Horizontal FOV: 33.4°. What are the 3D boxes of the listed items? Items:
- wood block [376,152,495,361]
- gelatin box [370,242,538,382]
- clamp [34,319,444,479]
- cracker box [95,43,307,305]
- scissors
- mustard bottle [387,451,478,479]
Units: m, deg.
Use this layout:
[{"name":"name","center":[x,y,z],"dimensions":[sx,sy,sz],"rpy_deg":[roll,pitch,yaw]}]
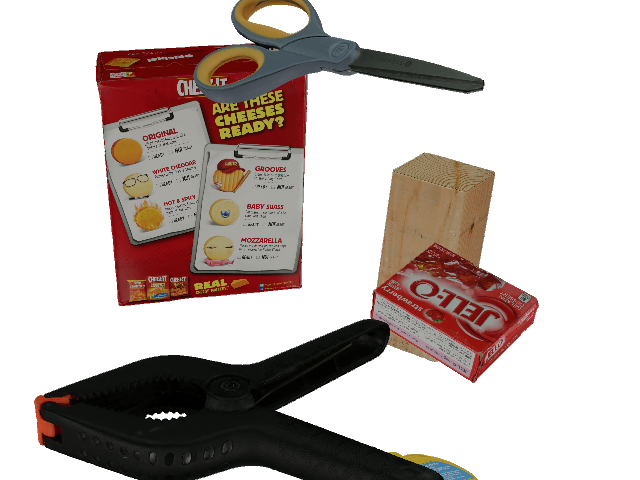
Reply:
[{"name":"wood block","center":[0.125,0.018,1.205],"dimensions":[0.090,0.206,0.090],"rpy_deg":[18,26,25]},{"name":"gelatin box","center":[0.091,0.046,0.724],"dimensions":[0.089,0.030,0.073],"rpy_deg":[31,46,27]},{"name":"clamp","center":[-0.044,0.088,0.577],"dimensions":[0.210,0.036,0.164],"rpy_deg":[2,24,-1]},{"name":"cracker box","center":[-0.098,-0.055,0.900],"dimensions":[0.164,0.214,0.072],"rpy_deg":[-5,33,-10]},{"name":"scissors","center":[-0.004,-0.095,0.613],"dimensions":[0.202,0.096,0.016],"rpy_deg":[40,-10,45]},{"name":"mustard bottle","center":[0.104,0.234,0.924],"dimensions":[0.096,0.058,0.192],"rpy_deg":[-19,27,-31]}]
